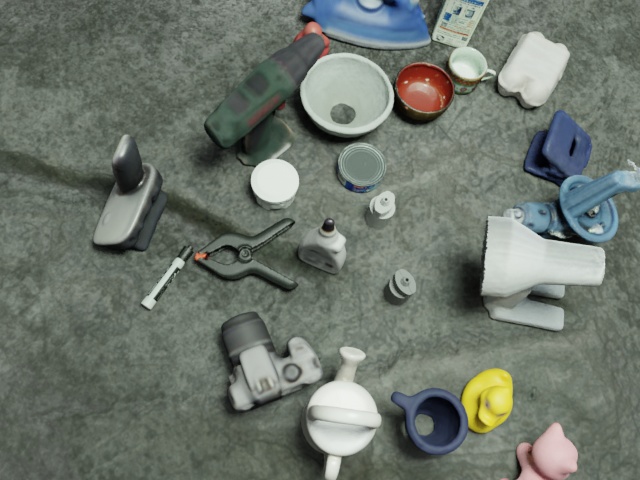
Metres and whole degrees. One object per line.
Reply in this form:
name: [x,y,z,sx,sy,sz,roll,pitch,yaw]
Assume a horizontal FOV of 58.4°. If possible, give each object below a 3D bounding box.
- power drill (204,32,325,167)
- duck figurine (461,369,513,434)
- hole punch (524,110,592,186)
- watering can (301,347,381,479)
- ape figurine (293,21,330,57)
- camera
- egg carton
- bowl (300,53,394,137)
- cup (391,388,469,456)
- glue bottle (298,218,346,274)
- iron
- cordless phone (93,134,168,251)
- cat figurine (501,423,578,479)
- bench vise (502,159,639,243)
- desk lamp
power drill: [-0.086,-0.214,0.940,0.075,0.208,0.230,43,72,10]
duck figurine: [0.266,0.243,0.875,0.077,0.086,0.105,34,71,7]
hole punch: [0.442,-0.166,1.038,0.101,0.091,0.109,24,70,4]
watering can: [0.028,0.239,0.795,0.101,0.194,0.173,-9,71,-9]
ape figurine: [-0.017,-0.365,1.063,0.078,0.092,0.076,-18,73,-12]
camera: [-0.083,0.172,0.858,0.143,0.101,0.136,-21,73,-12]
egg carton: [0.411,-0.328,1.105,0.107,0.069,0.150,30,70,5]
bowl: [0.045,-0.249,1.036,0.167,0.075,0.167,2,70,-5]
cup: [0.151,0.265,0.851,0.117,0.095,0.092,29,70,5]
glue bottle: [0.008,0.003,0.889,0.078,0.173,0.037,25,70,4]
iron: [0.101,-0.453,1.080,0.258,0.141,0.119,16,69,0]
cordless phone: [-0.305,-0.070,0.878,0.094,0.185,0.147,13,69,-1]
cat figurine: [0.326,0.335,0.831,0.067,0.118,0.128,32,70,6]
bench vise: [0.413,-0.044,0.922,0.207,0.220,0.121,-23,74,-13]
desk lamp: [0.321,0.052,0.882,0.203,0.213,0.118,11,69,-1]
